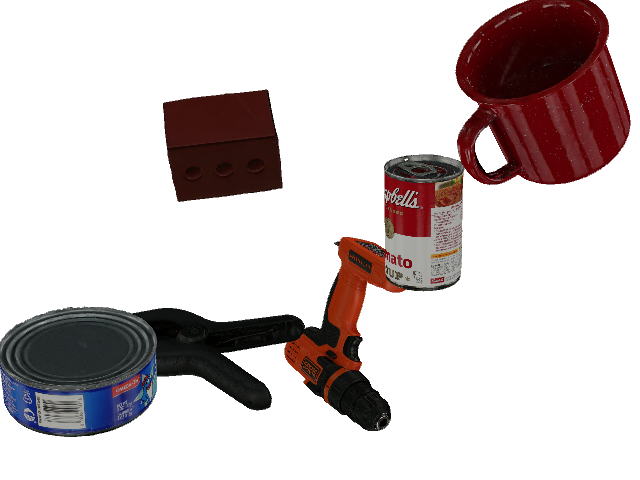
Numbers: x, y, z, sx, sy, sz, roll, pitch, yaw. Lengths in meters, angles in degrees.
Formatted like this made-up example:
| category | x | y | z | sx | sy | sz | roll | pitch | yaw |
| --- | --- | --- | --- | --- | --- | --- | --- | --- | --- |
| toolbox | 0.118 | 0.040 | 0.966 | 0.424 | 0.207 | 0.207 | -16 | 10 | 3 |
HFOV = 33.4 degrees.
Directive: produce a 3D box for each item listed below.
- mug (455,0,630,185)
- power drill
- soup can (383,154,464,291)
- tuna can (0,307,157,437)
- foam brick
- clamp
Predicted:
| category | x | y | z | sx | sy | sz | roll | pitch | yaw |
| --- | --- | --- | --- | --- | --- | --- | --- | --- | --- |
| mug | 0.132 | -0.080 | 0.652 | 0.093 | 0.117 | 0.081 | 34 | -15 | 48 |
| power drill | 0.043 | 0.104 | 1.227 | 0.057 | 0.188 | 0.185 | 12 | 16 | -42 |
| soup can | 0.089 | -0.016 | 0.917 | 0.068 | 0.102 | 0.068 | -1 | 22 | 0 |
| tuna can | -0.133 | 0.072 | 0.592 | 0.086 | 0.034 | 0.086 | 1 | 25 | -1 |
| foam brick | -0.069 | -0.067 | 0.754 | 0.078 | 0.051 | 0.053 | -8 | -40 | -3 |
| clamp | -0.099 | 0.087 | 0.920 | 0.172 | 0.039 | 0.120 | 15 | 26 | 17 |
